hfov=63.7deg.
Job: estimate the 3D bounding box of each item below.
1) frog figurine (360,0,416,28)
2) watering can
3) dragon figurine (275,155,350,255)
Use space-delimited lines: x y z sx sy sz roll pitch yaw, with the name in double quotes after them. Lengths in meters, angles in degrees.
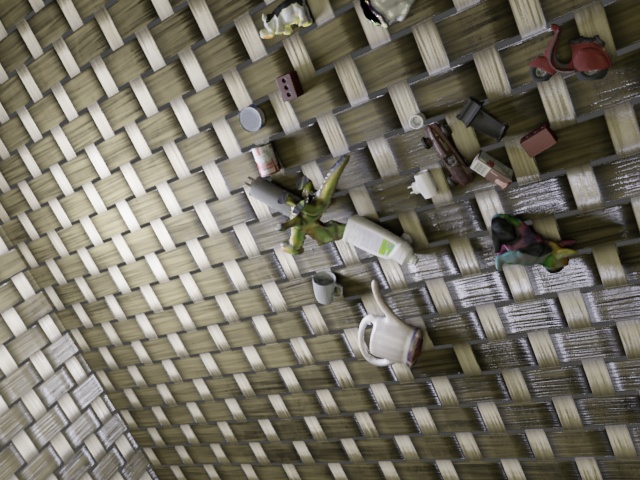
0.187 -0.644 1.353 0.160 0.122 0.138 -42 83 -2 "frog figurine"
0.243 0.307 1.756 0.225 0.106 0.340 15 120 17 "watering can"
0.005 -0.084 1.667 0.406 0.125 0.239 -37 131 20 "dragon figurine"
